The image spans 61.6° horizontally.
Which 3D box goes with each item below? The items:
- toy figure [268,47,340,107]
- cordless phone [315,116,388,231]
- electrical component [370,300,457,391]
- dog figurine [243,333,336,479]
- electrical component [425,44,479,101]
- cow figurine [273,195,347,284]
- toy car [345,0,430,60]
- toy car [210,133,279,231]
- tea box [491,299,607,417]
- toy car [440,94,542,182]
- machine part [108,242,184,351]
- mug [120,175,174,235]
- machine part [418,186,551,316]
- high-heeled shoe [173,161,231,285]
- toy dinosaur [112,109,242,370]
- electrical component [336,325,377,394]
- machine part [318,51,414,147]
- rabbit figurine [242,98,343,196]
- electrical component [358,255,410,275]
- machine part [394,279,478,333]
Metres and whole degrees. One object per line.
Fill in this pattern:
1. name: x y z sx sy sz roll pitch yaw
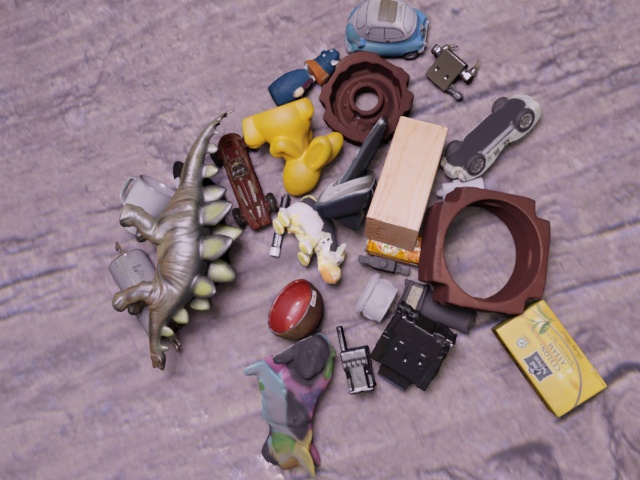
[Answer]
1. toy figure: -0.028 -0.317 1.043 0.154 0.058 0.064 -31 85 -1
2. cordless phone: 0.072 -0.122 0.936 0.089 0.146 0.184 28 114 0
3. electrical component: 0.156 0.191 0.929 0.115 0.058 0.134 30 111 14
4. dog figurine: -0.031 0.294 0.942 0.192 0.108 0.219 -25 84 2
5. electrical component: 0.247 -0.321 1.009 0.102 0.045 0.078 40 118 14
6. cow figurine: -0.002 -0.001 0.991 0.098 0.068 0.167 -35 79 -26
7. toy car: 0.122 -0.401 1.007 0.162 0.103 0.109 10 85 12
8. toy car: -0.147 -0.117 1.032 0.089 0.053 0.202 -22 74 2
9. tea box: 0.381 0.195 0.906 0.098 0.068 0.169 -36 80 3
10. toy car: 0.305 -0.183 0.965 0.202 0.056 0.074 -43 44 2
11. machine part: -0.328 0.104 1.023 0.079 0.079 0.243 -35 79 3
12. mug: -0.351 -0.068 1.050 0.110 0.081 0.107 33 98 11
13. machine part: 0.275 0.020 0.911 0.201 0.087 0.201 9 85 -8
14. high-heeled shoe: -0.242 -0.028 1.045 0.249 0.086 0.145 52 120 26
15. toy dinosaur: -0.241 -0.005 0.944 0.199 0.105 0.471 5 88 5
16. electrical component: 0.064 0.208 0.952 0.048 0.074 0.119 -12 78 8
17. machine part: 0.088 -0.262 1.018 0.179 0.056 0.179 -1 84 9
18. rabbit figurine: -0.039 -0.170 1.000 0.163 0.122 0.173 -7 104 24
19. electrical component: 0.116 0.045 0.969 0.094 0.063 0.021 14 85 9
20. machine part: 0.208 0.124 0.959 0.139 0.039 0.084 17 77 13
